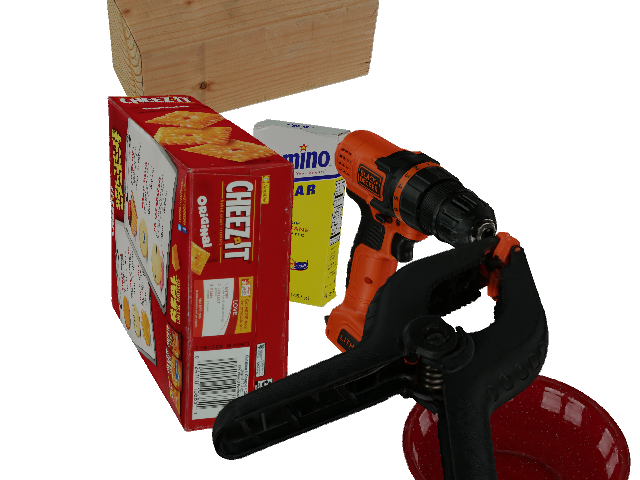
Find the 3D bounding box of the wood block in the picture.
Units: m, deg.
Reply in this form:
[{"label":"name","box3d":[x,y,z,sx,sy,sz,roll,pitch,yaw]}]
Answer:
[{"label":"wood block","box3d":[-0.065,-0.175,0.899,0.205,0.090,0.091,-17,-35,-18]}]

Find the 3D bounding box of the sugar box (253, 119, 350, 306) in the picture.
[{"label":"sugar box","box3d":[-0.026,-0.028,1.074,0.093,0.176,0.048,9,16,18]}]

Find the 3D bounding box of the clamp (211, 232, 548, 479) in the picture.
[{"label":"clamp","box3d":[0.052,0.060,0.442,0.120,0.039,0.171,33,53,23]}]

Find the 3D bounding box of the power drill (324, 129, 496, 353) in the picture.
[{"label":"power drill","box3d":[0.066,0.021,0.859,0.057,0.188,0.185,-6,27,-29]}]

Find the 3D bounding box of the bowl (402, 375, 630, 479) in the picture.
[{"label":"bowl","box3d":[0.140,0.167,0.780,0.162,0.055,0.162,-1,35,0]}]

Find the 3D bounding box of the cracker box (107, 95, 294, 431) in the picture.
[{"label":"cracker box","box3d":[-0.086,0.002,0.707,0.072,0.164,0.214,-4,19,-22]}]
